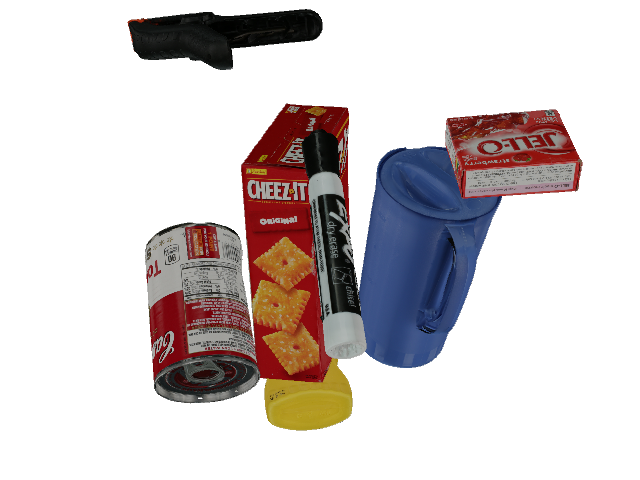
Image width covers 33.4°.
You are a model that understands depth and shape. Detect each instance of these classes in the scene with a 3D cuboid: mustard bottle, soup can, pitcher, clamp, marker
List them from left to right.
[{"bbox_3d":[-0.079,0.047,0.703,0.068,0.102,0.068,-7,-30,-4],"label":"soup can"},{"bbox_3d":[-0.085,-0.168,0.867,0.120,0.039,0.172,-17,25,-39],"label":"clamp"},{"bbox_3d":[-0.025,0.141,1.246,0.096,0.058,0.191,-6,30,-7],"label":"mustard bottle"},{"bbox_3d":[0.005,-0.002,0.509,0.020,0.121,0.020,-5,-30,-3],"label":"marker"},{"bbox_3d":[0.110,0.031,1.173,0.145,0.243,0.149,25,41,18],"label":"pitcher"}]

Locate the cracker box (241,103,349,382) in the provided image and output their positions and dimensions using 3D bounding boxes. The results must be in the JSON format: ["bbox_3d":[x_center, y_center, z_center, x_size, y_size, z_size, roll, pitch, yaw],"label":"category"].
[{"bbox_3d":[-0.015,-0.001,0.998,0.072,0.214,0.164,4,26,11],"label":"cracker box"}]

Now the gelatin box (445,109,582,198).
[{"bbox_3d":[0.143,-0.066,0.799,0.089,0.030,0.073,-5,38,-1],"label":"gelatin box"}]
